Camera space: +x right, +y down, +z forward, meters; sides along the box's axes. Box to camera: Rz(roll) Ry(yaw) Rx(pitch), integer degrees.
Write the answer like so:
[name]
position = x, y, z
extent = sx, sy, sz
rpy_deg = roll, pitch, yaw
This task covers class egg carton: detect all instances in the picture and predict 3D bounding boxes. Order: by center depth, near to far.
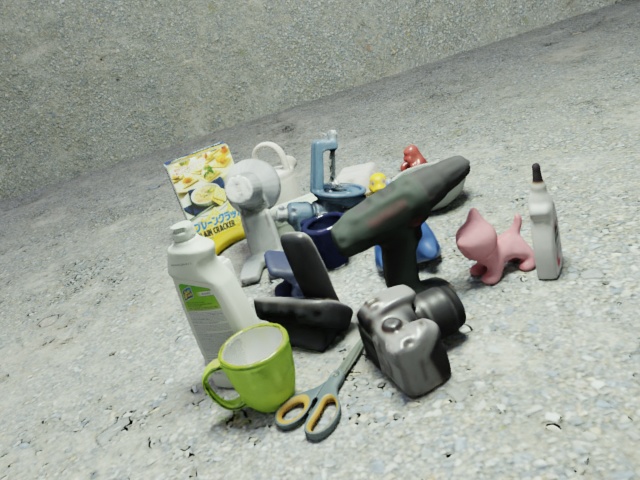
[egg carton]
position = 0.093, -0.138, 1.410
extent = 0.107, 0.069, 0.150
rpy_deg = -9, 23, 19

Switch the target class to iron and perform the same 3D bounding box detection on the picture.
[iron]
position = 0.142, -0.045, 1.060
extent = 0.118, 0.142, 0.258
rpy_deg = -15, 22, 7

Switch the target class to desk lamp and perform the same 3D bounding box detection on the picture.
[desk lamp]
position = -0.131, -0.051, 1.177
extent = 0.118, 0.214, 0.203
rpy_deg = -15, 22, 6

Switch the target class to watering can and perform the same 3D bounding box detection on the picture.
[watering can]
position = -0.109, -0.155, 1.431
extent = 0.101, 0.194, 0.173
rpy_deg = -13, 22, 9

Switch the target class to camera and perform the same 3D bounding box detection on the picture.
[camera]
position = 0.128, 0.111, 0.756
extent = 0.137, 0.101, 0.142
rpy_deg = -23, 23, -14

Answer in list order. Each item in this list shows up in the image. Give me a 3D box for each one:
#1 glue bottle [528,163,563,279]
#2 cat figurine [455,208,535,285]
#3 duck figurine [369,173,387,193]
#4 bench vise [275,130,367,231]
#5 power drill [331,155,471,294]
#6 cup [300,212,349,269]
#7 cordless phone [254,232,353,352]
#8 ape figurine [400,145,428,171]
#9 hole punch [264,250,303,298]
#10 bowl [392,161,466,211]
[glue bottle]
position = 0.330, -0.032, 0.850
extent = 0.037, 0.173, 0.078
rpy_deg = -5, 25, 27
[cat figurine]
position = 0.265, 0.002, 0.892
extent = 0.128, 0.118, 0.067
rpy_deg = -21, 23, -10
[duck figurine]
position = 0.138, -0.112, 1.295
extent = 0.077, 0.086, 0.104
rpy_deg = -12, 23, 12
[bench vise]
position = 0.005, -0.106, 1.198
extent = 0.208, 0.220, 0.121
rpy_deg = -29, 25, -27
[power drill]
position = 0.138, 0.001, 0.864
extent = 0.230, 0.209, 0.075
rpy_deg = -21, 23, -9
[cup]
position = 0.010, 0.004, 1.103
extent = 0.092, 0.095, 0.117
rpy_deg = -33, 27, -33
[cordless phone]
position = -0.040, 0.067, 0.869
extent = 0.147, 0.185, 0.094
rpy_deg = -3, 26, 31
[ape figurine]
position = 0.229, -0.189, 1.402
extent = 0.076, 0.092, 0.077
rpy_deg = -16, 22, 4
[hole punch]
position = -0.043, 0.056, 1.024
extent = 0.101, 0.091, 0.108
rpy_deg = -19, 22, -4
[bowl]
position = 0.237, -0.107, 1.228
extent = 0.167, 0.075, 0.167
rpy_deg = -15, 22, 6
